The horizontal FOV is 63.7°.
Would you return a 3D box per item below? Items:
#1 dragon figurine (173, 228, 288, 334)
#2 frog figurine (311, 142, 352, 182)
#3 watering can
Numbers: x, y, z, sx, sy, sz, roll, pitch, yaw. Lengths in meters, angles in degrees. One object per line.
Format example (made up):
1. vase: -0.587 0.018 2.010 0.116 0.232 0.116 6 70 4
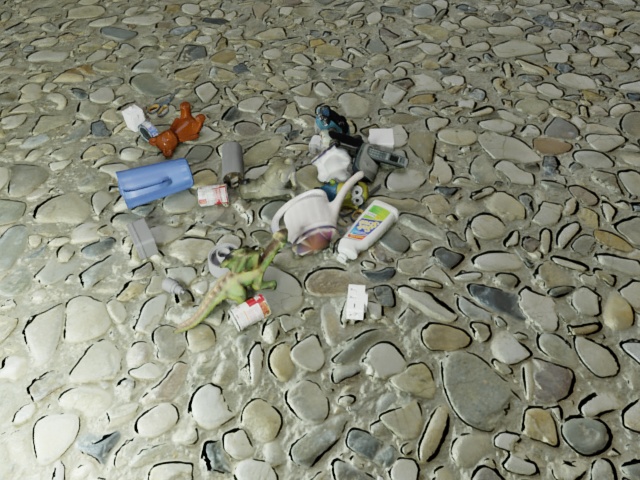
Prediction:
1. dragon figurine: -0.240 0.097 1.431 0.415 0.237 0.123 -35 62 -27
2. frog figurine: 0.058 -0.246 1.814 0.138 0.122 0.159 -37 91 -8
3. watering can: 0.005 -0.082 1.625 0.346 0.102 0.229 -25 52 10
